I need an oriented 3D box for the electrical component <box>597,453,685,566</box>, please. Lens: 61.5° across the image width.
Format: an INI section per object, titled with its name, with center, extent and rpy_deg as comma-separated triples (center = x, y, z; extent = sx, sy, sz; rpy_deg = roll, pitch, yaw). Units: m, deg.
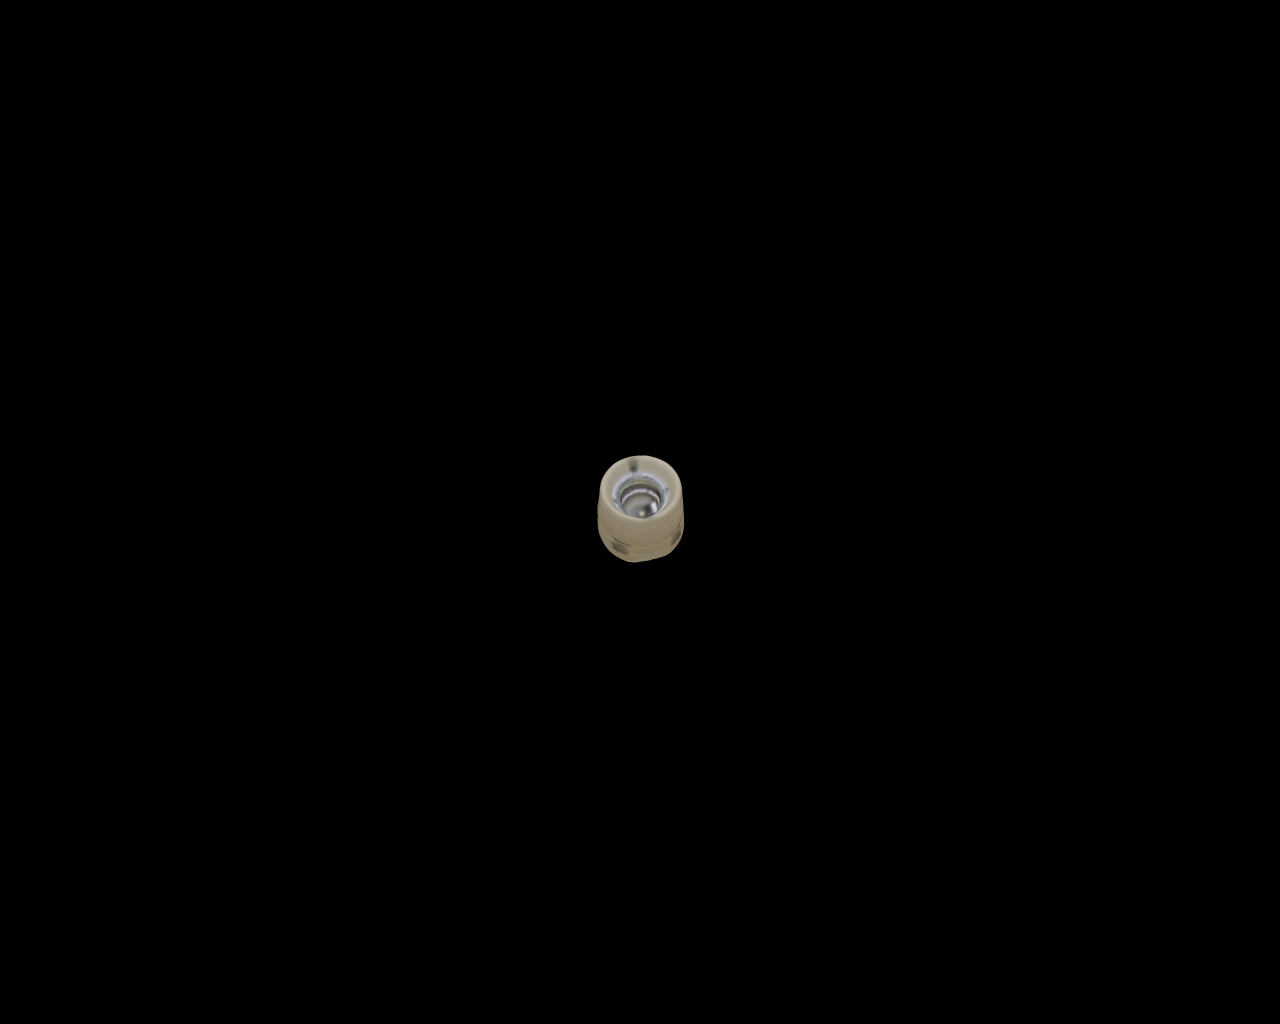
[electrical component]
center = 0.001, -0.003, 0.650
extent = 0.055, 0.055, 0.047
rpy_deg = 0, -32, 0
